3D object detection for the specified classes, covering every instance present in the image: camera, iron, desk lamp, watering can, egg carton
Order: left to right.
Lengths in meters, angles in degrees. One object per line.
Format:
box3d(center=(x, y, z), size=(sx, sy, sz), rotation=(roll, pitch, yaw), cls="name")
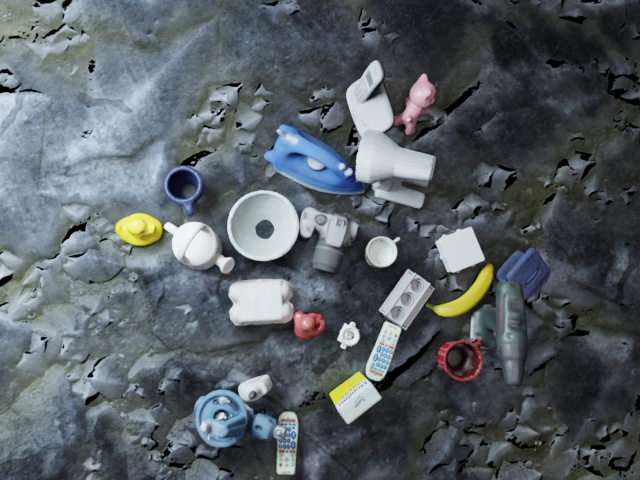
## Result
box3d(center=(-0.271, 0.013, 1.284), size=(0.173, 0.194, 0.101), rotation=(11, 83, -3), cls="watering can")
box3d(center=(-0.137, 0.145, 1.342), size=(0.150, 0.069, 0.107), rotation=(-4, 84, -5), cls="egg carton")
box3d(center=(0.001, -0.187, 1.355), size=(0.258, 0.141, 0.119), rotation=(26, 82, -1), cls="iron")
box3d(center=(0.012, 0.005, 1.354), size=(0.143, 0.100, 0.137), rotation=(15, 82, -2), cls="camera")
box3d(center=(0.175, -0.166, 1.330), size=(0.203, 0.213, 0.118), rotation=(15, 82, -2), cls="desk lamp")

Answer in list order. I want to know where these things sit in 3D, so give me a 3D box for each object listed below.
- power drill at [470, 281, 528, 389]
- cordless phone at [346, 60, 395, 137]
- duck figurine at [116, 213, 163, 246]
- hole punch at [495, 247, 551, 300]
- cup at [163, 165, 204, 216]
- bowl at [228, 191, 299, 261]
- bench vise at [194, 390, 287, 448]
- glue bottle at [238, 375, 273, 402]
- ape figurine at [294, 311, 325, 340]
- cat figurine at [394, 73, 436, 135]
box3d(center=(0.413, 0.211, 1.308), size=(0.075, 0.208, 0.230), rotation=(4, 83, -4), cls="power drill")
box3d(center=(0.130, -0.333, 1.360), size=(0.094, 0.185, 0.147), rotation=(-21, 85, -6), cls="cordless phone")
box3d(center=(-0.425, -0.028, 1.331), size=(0.104, 0.086, 0.077), rotation=(2, 83, -4), cls="duck figurine")
box3d(center=(0.502, 0.082, 1.389), size=(0.101, 0.091, 0.109), rotation=(43, 82, 1), cls="hole punch")
box3d(center=(-0.311, -0.108, 1.345), size=(0.092, 0.095, 0.118), rotation=(-15, 85, -6), cls="cup")
box3d(center=(-0.133, -0.030, 1.360), size=(0.167, 0.074, 0.167), rotation=(1, 83, -4), cls="bowl")
box3d(center=(-0.177, 0.386, 1.235), size=(0.207, 0.219, 0.121), rotation=(-3, 83, -5), cls="bench vise")
box3d(center=(-0.145, 0.334, 1.267), size=(0.078, 0.173, 0.037), rotation=(-22, 85, -6), cls="glue bottle")
box3d(center=(-0.029, 0.196, 1.333), size=(0.078, 0.092, 0.076), rotation=(41, 82, 1), cls="ape figurine")
box3d(center=(0.238, -0.335, 1.403), size=(0.067, 0.117, 0.128), rotation=(30, 82, 0), cls="cat figurine")
